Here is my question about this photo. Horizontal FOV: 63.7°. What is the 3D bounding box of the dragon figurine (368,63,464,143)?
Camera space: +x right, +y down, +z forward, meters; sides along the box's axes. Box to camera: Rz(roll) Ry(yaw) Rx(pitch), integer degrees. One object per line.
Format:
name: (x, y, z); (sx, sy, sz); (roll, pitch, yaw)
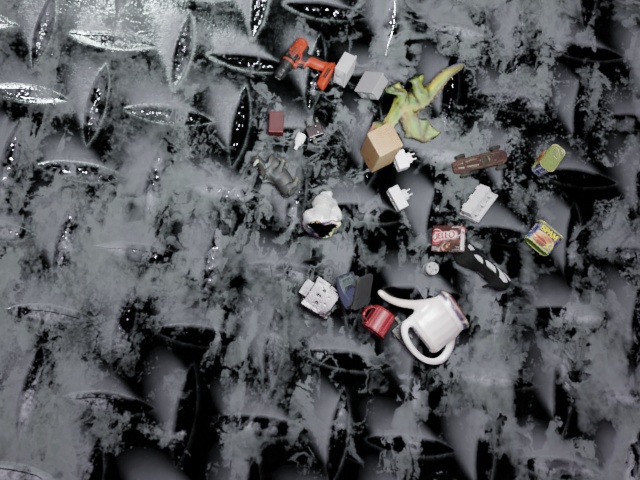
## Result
dragon figurine: (0.362, -0.473, 1.863); (0.411, 0.123, 0.241); (-18, 100, -3)

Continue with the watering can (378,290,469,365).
watering can: (0.354, 0.252, 1.702); (0.225, 0.104, 0.344); (-36, 104, -8)

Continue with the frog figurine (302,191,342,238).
frog figurine: (0.005, -0.090, 1.780); (0.137, 0.120, 0.163); (-11, 46, 4)
